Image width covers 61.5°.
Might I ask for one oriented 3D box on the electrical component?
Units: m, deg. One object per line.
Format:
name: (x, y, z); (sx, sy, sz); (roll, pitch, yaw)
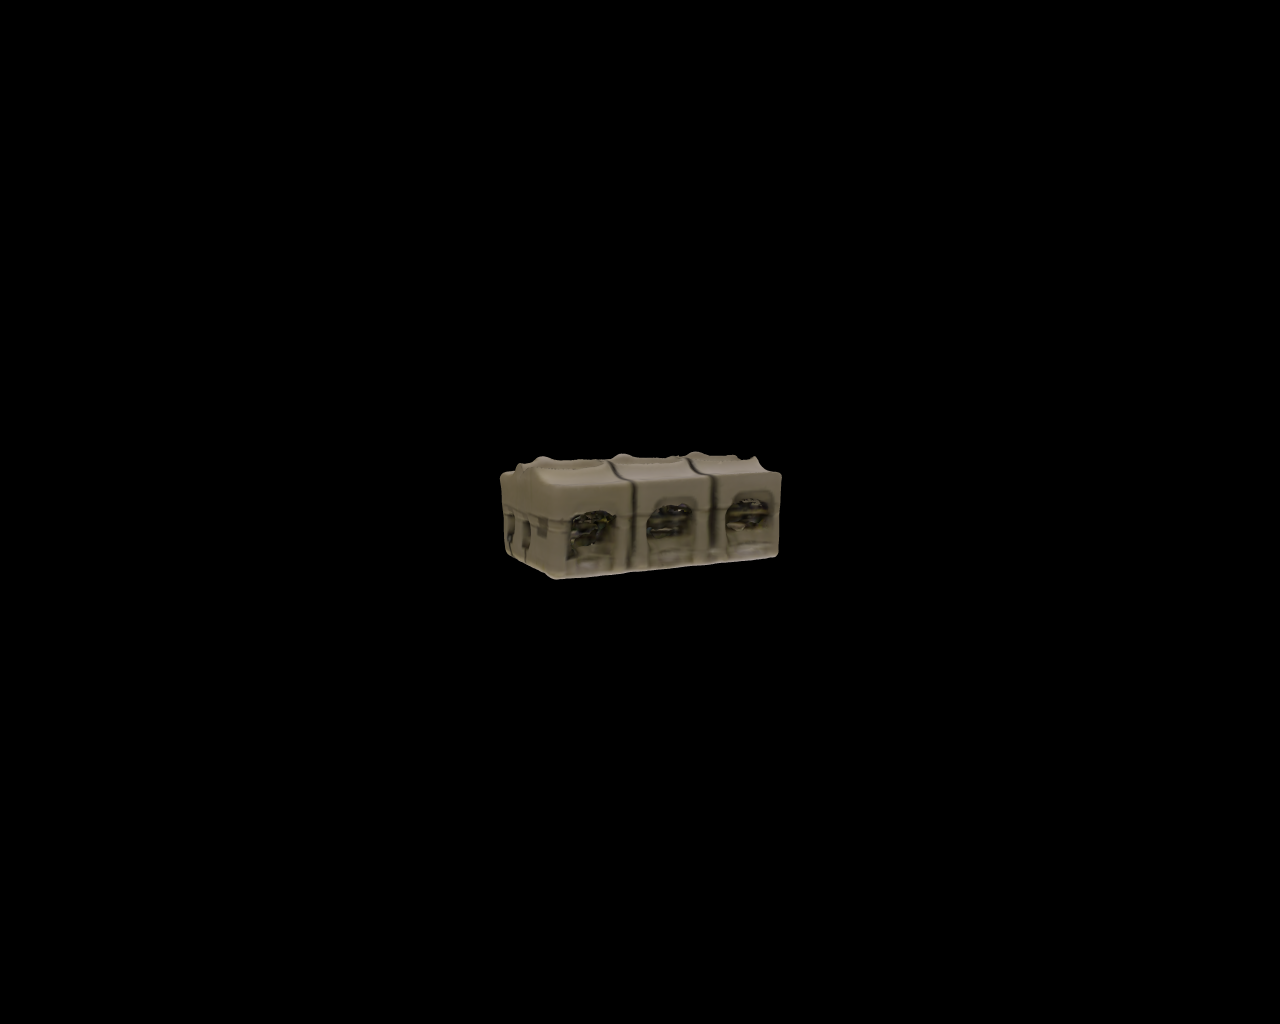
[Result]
electrical component: (0.001, -0.003, 0.650); (0.150, 0.061, 0.089); (-3, 8, -26)
